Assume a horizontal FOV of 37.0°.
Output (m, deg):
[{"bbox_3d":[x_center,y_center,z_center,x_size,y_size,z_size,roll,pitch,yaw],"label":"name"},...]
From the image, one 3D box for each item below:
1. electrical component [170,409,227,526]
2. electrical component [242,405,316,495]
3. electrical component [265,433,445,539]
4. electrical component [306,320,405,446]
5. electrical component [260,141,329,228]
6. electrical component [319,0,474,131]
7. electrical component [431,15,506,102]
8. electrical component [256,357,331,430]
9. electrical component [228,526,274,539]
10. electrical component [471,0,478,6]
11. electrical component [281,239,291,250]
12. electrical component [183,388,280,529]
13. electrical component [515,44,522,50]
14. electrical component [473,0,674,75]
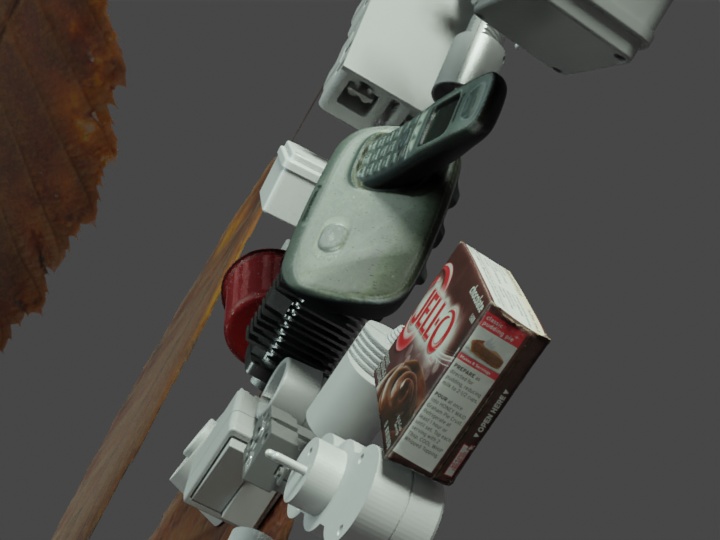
[{"bbox_3d":[-0.121,0.168,0.958,0.099,0.064,0.099,-50,2,3],"label":"electrical component"},{"bbox_3d":[-0.041,0.121,0.686,0.048,0.055,0.066,-59,12,11],"label":"electrical component"},{"bbox_3d":[-0.015,0.111,0.554,0.052,0.074,0.138,-63,12,-11],"label":"electrical component"},{"bbox_3d":[0.006,0.066,0.643,0.081,0.043,0.043,-57,12,22],"label":"electrical component"},{"bbox_3d":[-0.026,-0.058,0.916,0.056,0.109,0.108,-62,11,8],"label":"electrical component"},{"bbox_3d":[0.041,-0.188,0.939,0.060,0.105,0.186,-49,17,47],"label":"electrical component"},{"bbox_3d":[0.089,-0.161,0.827,0.043,0.043,0.081,-38,26,63],"label":"electrical component"},{"bbox_3d":[-0.043,0.095,0.778,0.055,0.047,0.055,-57,12,20],"label":"electrical component"},{"bbox_3d":[-0.079,0.202,0.702,0.044,0.044,0.065,-47,13,50],"label":"electrical component"},{"bbox_3d":[0.104,-0.250,0.896,0.052,0.074,0.138,-57,12,18],"label":"electrical component"},{"bbox_3d":[-0.052,-0.009,1.058,0.075,0.047,0.083,-58,12,15],"label":"electrical component"},{"bbox_3d":[-0.089,0.150,0.807,0.096,0.062,0.061,-56,12,23],"label":"electrical component"},{"bbox_3d":[0.124,-0.180,0.710,0.076,0.047,0.066,-62,12,-8],"label":"electrical component"},{"bbox_3d":[0.119,-0.154,0.599,0.057,0.078,0.113,-58,12,0],"label":"electrical component"}]
